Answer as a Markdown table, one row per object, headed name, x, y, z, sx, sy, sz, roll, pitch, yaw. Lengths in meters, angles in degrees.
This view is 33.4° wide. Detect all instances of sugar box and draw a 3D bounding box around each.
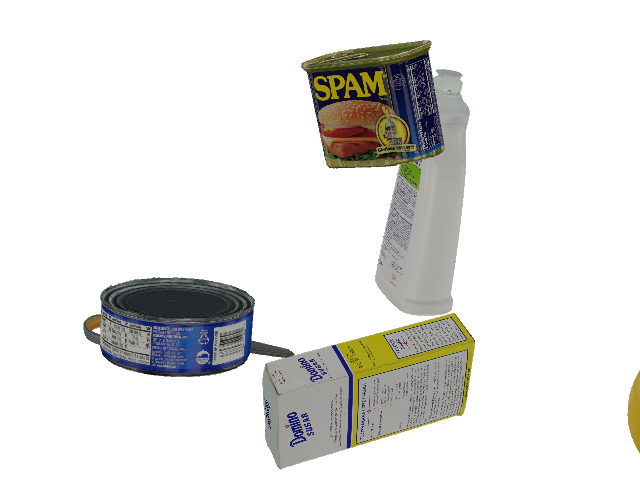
| name | x | y | z | sx | sy | sz | roll | pitch | yaw |
| --- | --- | --- | --- | --- | --- | --- | --- | --- | --- |
| sugar box | 0.040 | 0.126 | 0.901 | 0.176 | 0.093 | 0.048 | -11 | 39 | -15 |

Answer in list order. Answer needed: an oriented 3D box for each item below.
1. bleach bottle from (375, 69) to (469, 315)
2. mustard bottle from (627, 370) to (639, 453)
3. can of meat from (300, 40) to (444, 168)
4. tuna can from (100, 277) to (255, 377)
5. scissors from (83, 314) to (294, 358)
| name | x | y | z | sx | sy | sz | roll | pitch | yaw |
| --- | --- | --- | --- | --- | --- | --- | --- | --- | --- |
| bleach bottle | 0.117 | -0.053 | 1.133 | 0.068 | 0.251 | 0.103 | 0 | 23 | -22 |
| mustard bottle | 0.213 | 0.102 | 0.553 | 0.096 | 0.058 | 0.191 | -2 | 37 | 3 |
| can of meat | 0.041 | -0.103 | 0.817 | 0.102 | 0.084 | 0.057 | 2 | 21 | 41 |
| tuna can | -0.080 | 0.048 | 0.599 | 0.086 | 0.034 | 0.086 | 4 | 12 | -1 |
| scissors | -0.126 | 0.080 | 1.038 | 0.201 | 0.016 | 0.096 | 2 | 32 | -3 |
